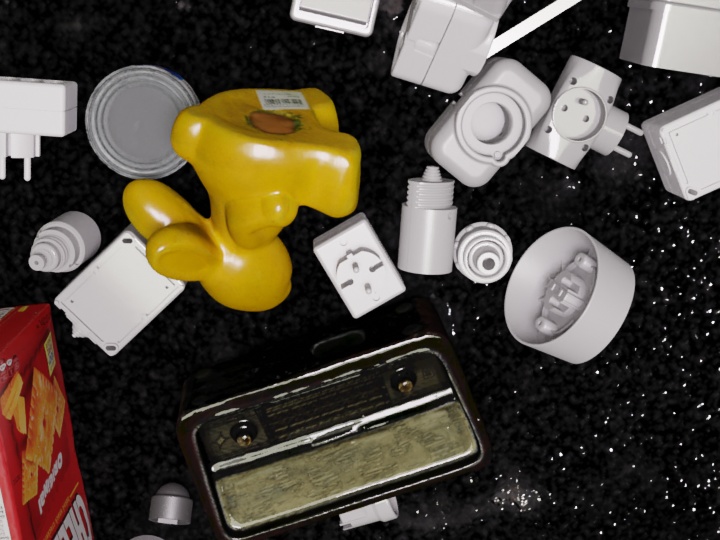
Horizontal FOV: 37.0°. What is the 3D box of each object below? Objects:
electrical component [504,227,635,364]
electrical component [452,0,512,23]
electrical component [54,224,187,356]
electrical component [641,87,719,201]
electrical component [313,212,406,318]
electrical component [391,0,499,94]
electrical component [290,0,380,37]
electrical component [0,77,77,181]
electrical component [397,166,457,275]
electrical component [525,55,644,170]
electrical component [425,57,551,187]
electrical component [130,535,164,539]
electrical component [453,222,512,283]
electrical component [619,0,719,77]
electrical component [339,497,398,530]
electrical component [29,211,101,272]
[{"bbox_3d":[0.163,0.021,0.834,0.064,0.099,0.099,28,100,-15],"label":"electrical component"},{"bbox_3d":[0.040,-0.263,0.729,0.186,0.060,0.105,29,65,8],"label":"electrical component"},{"bbox_3d":[-0.186,0.016,0.831,0.096,0.061,0.061,-43,102,7],"label":"electrical component"},{"bbox_3d":[0.275,-0.103,0.827,0.096,0.061,0.061,-24,103,3],"label":"electrical component"},{"bbox_3d":[0.000,0.000,0.829,0.047,0.076,0.065,-30,102,4],"label":"electrical component"},{"bbox_3d":[0.065,-0.177,0.783,0.059,0.095,0.053,16,57,-6],"label":"electrical component"},{"bbox_3d":[-0.012,-0.223,0.785,0.062,0.061,0.096,12,102,-6],"label":"electrical component"},{"bbox_3d":[-0.259,-0.105,0.806,0.083,0.047,0.075,3,103,-4],"label":"electrical component"},{"bbox_3d":[0.054,-0.041,0.839,0.043,0.043,0.081,3,102,-4],"label":"electrical component"},{"bbox_3d":[0.180,-0.113,0.829,0.079,0.044,0.077,25,100,-8],"label":"electrical component"},{"bbox_3d":[0.097,-0.112,0.817,0.054,0.059,0.095,38,98,-10],"label":"electrical component"},{"bbox_3d":[-0.136,0.263,0.883,0.138,0.073,0.052,9,102,-5],"label":"electrical component"},{"bbox_3d":[0.098,-0.010,0.838,0.048,0.062,0.048,0,101,1],"label":"electrical component"},{"bbox_3d":[0.260,-0.176,0.802,0.113,0.078,0.057,7,105,-5],"label":"electrical component"},{"bbox_3d":[0.004,0.192,0.892,0.046,0.040,0.040,-19,103,8],"label":"electrical component"},{"bbox_3d":[-0.228,-0.017,0.816,0.040,0.078,0.040,3,109,10],"label":"electrical component"}]
